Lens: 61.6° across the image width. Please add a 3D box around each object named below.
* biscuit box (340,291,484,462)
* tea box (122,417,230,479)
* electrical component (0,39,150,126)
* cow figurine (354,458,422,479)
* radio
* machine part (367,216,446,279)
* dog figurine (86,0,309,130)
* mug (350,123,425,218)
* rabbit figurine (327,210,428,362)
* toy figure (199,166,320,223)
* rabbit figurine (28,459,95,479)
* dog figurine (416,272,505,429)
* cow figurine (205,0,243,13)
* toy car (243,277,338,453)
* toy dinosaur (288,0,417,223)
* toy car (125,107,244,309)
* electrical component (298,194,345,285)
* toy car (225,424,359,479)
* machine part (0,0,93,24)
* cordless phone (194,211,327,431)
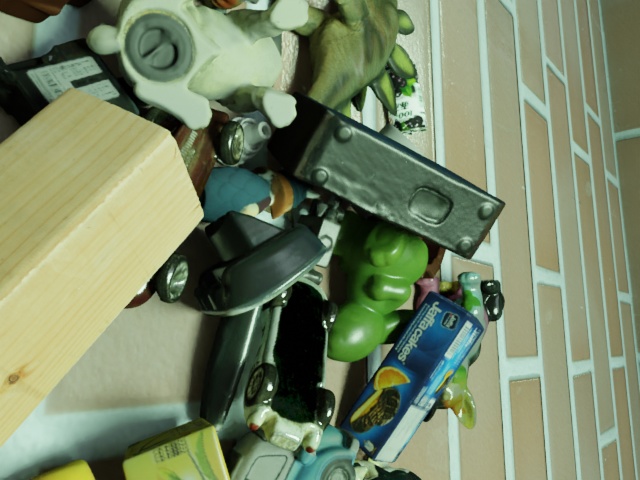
[{"bbox_3d":[0.110,0.162,0.640,0.202,0.063,0.059,-56,140,0],"label":"biscuit box"},{"bbox_3d":[-0.089,0.227,0.397,0.068,0.098,0.169,-15,82,-21],"label":"tea box"},{"bbox_3d":[-0.178,-0.109,0.414,0.119,0.048,0.075,-33,89,-43],"label":"electrical component"},{"bbox_3d":[0.055,0.284,0.601,0.167,0.098,0.068,25,71,-45],"label":"cow figurine"},{"bbox_3d":[0.068,-0.065,0.555,0.229,0.131,0.073,22,105,-21],"label":"radio"},{"bbox_3d":[0.127,-0.029,0.782,0.179,0.056,0.179,13,73,-50],"label":"machine part"},{"bbox_3d":[-0.107,-0.167,0.481,0.172,0.191,0.121,14,102,-22],"label":"dog figurine"},{"bbox_3d":[0.084,-0.071,0.673,0.109,0.107,0.081,48,11,2],"label":"mug"},{"bbox_3d":[0.054,0.069,0.655,0.159,0.121,0.170,40,72,-48],"label":"rabbit figurine"},{"bbox_3d":[-0.067,-0.049,0.545,0.154,0.058,0.064,-9,79,-48],"label":"toy figure"},{"bbox_3d":[-0.193,0.243,0.320,0.173,0.122,0.162,-22,110,-36],"label":"rabbit figurine"},{"bbox_3d":[0.202,0.162,0.801,0.191,0.109,0.219,18,74,-51],"label":"dog figurine"},{"bbox_3d":[-0.078,-0.303,0.566,0.195,0.086,0.127,-37,106,-49],"label":"cow figurine"},{"bbox_3d":[-0.026,0.108,0.514,0.073,0.056,0.202,28,33,-16],"label":"toy car"},{"bbox_3d":[0.040,-0.243,0.680,0.198,0.105,0.471,52,58,-37],"label":"toy dinosaur"},{"bbox_3d":[-0.129,-0.040,0.441,0.053,0.089,0.202,83,22,-61],"label":"toy car"},{"bbox_3d":[-0.001,0.000,0.605,0.045,0.078,0.102,21,80,-28],"label":"electrical component"},{"bbox_3d":[-0.045,0.230,0.499,0.103,0.109,0.161,39,70,-10],"label":"toy car"},{"bbox_3d":[-0.231,-0.277,0.369,0.201,0.087,0.201,15,74,-49],"label":"machine part"},{"bbox_3d":[-0.069,0.076,0.461,0.089,0.147,0.184,17,78,-20],"label":"cordless phone"}]
